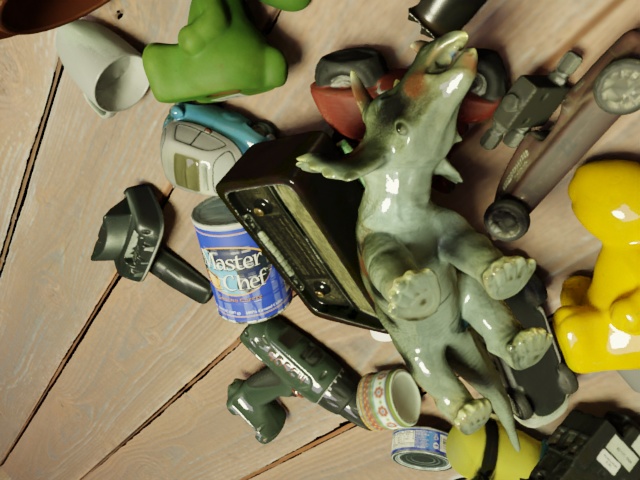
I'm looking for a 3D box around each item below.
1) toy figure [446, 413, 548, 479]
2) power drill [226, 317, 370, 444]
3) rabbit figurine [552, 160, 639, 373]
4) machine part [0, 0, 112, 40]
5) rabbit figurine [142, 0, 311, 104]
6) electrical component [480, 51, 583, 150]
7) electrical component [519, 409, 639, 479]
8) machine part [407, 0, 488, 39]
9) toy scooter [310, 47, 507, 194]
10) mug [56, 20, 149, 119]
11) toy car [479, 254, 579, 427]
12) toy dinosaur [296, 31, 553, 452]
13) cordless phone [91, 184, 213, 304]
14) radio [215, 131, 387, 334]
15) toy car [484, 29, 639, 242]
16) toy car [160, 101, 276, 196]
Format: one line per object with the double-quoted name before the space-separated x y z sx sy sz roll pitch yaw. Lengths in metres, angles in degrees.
"toy figure" 0.240 0.270 0.637 0.180 0.089 0.082 28 106 19
"power drill" -0.043 0.228 0.797 0.232 0.086 0.207 43 136 3
"rabbit figurine" 0.266 0.014 0.446 0.162 0.122 0.173 -12 93 43
"machine part" -0.252 -0.283 0.515 0.201 0.201 0.087 -23 107 39
"rabbit figurine" -0.098 -0.227 0.518 0.159 0.121 0.170 -3 102 29
"electrical component" 0.175 -0.115 0.447 0.021 0.063 0.094 55 136 26
"electrical component" 0.296 0.250 0.565 0.115 0.134 0.058 50 167 -5
"machine part" 0.123 -0.225 0.429 0.084 0.039 0.138 31 129 1
"toy scooter" 0.079 -0.109 0.509 0.184 0.075 0.135 9 127 23
"mug" -0.273 -0.213 0.663 0.107 0.081 0.109 46 140 14
"toy car" 0.209 0.109 0.564 0.201 0.073 0.056 64 173 -17
"toy dinosaur" 0.093 0.036 0.475 0.192 0.131 0.404 -121 8 -49
"cordless phone" -0.229 0.020 0.792 0.184 0.089 0.146 33 131 -5
"radio" -0.001 -0.002 0.576 0.131 0.073 0.229 4 137 44
"toy car" 0.198 -0.079 0.442 0.053 0.089 0.202 36 133 6
"toy car" -0.130 -0.095 0.627 0.162 0.103 0.109 24 130 19
